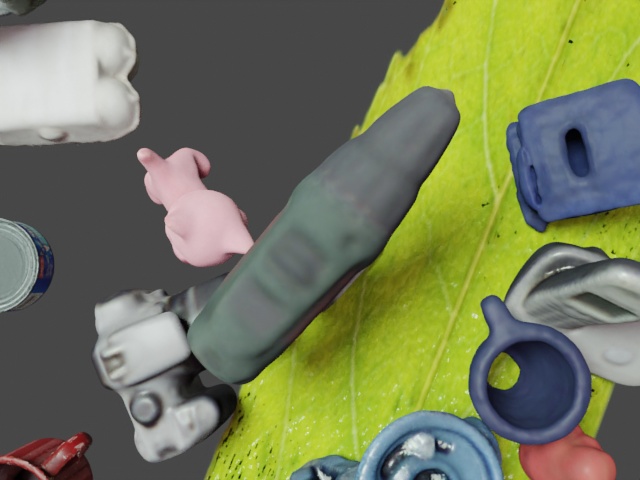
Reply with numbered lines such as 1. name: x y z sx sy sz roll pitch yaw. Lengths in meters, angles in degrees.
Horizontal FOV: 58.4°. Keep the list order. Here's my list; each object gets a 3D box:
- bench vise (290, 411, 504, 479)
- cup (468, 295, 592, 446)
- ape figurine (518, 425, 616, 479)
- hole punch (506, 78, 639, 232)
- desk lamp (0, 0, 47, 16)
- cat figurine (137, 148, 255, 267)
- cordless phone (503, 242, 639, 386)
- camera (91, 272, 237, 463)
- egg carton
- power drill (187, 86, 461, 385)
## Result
1. bench vise: 0.053 0.211 0.406 0.207 0.220 0.121 -38 86 -1
2. cup: 0.155 0.100 0.474 0.091 0.095 0.118 -25 86 0
3. ape figurine: 0.208 0.180 0.468 0.076 0.092 0.078 -9 86 1
4. hole punch: 0.219 -0.069 0.486 0.101 0.091 0.109 -12 86 1
5. desk lamp: -0.290 -0.262 0.451 0.118 0.213 0.203 -36 86 -1
6. cat figurine: -0.107 -0.026 0.478 0.067 0.118 0.128 -38 86 -1
7. cordless phone: 0.230 0.058 0.430 0.147 0.185 0.094 23 87 3
8. camera: -0.104 0.093 0.478 0.137 0.101 0.143 -24 86 0
9. egg carton: -0.235 -0.138 0.513 0.150 0.069 0.107 -5 86 1
10. power drill: 0.004 0.002 0.428 0.075 0.208 0.230 41 88 4
